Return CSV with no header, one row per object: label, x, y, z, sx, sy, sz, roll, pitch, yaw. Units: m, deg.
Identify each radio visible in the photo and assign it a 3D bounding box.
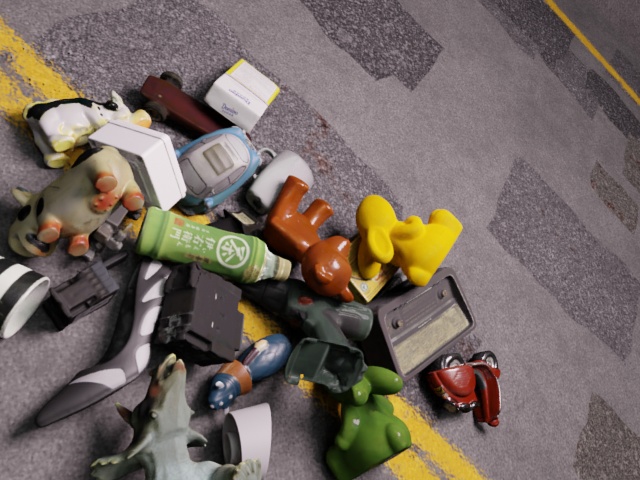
radio,0.171,0.142,0.953,0.229,0.073,0.131,-24,94,-40

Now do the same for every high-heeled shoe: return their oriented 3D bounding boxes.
high-heeled shoe,-0.272,0.116,0.694,0.249,0.086,0.145,-31,86,-46

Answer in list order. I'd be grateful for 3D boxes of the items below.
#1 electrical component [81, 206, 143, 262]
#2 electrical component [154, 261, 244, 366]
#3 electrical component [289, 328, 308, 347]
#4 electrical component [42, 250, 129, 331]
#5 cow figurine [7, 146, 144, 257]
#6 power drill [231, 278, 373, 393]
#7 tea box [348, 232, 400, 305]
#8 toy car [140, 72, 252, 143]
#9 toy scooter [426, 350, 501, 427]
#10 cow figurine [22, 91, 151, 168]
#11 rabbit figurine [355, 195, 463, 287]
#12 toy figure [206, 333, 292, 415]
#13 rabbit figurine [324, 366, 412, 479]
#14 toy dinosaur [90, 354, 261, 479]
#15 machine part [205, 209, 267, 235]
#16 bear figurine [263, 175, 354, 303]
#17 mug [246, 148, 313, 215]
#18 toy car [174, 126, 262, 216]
electrical component,-0.285,-0.017,0.745,0.045,0.078,0.102,30,24,-17
electrical component,-0.157,0.108,0.742,0.134,0.058,0.115,44,42,-51
electrical component,-0.020,0.176,0.862,0.063,0.021,0.094,38,52,-12
electrical component,-0.298,0.063,0.710,0.119,0.075,0.047,-35,90,-43
cow figurine,-0.324,-0.046,0.686,0.085,0.195,0.127,39,18,-48
power drill,-0.023,0.127,0.792,0.232,0.086,0.207,17,14,-15
tea box,0.084,0.038,0.967,0.169,0.068,0.098,-39,91,-38
toy car,-0.208,-0.204,0.911,0.202,0.053,0.089,28,61,-23
toy scooter,0.271,0.271,0.968,0.184,0.075,0.135,6,65,-35
cow figurine,-0.345,-0.178,0.806,0.167,0.068,0.098,-28,78,-40
rabbit figurine,0.127,0.000,0.917,0.173,0.122,0.162,40,61,6
toy figure,-0.106,0.191,0.776,0.154,0.058,0.064,-29,98,-40
rabbit figurine,0.054,0.251,0.807,0.121,0.159,0.170,-16,61,-27
toy dinosaur,-0.129,0.343,0.638,0.131,0.192,0.404,-35,105,-44
machine part,-0.161,-0.016,0.843,0.139,0.039,0.084,-20,37,-30
bear figurine,-0.004,0.001,0.847,0.132,0.196,0.120,-54,134,-2
mug,-0.082,-0.102,0.925,0.109,0.081,0.107,49,60,-9
toy car,-0.165,-0.112,0.837,0.162,0.103,0.109,-34,98,-12
